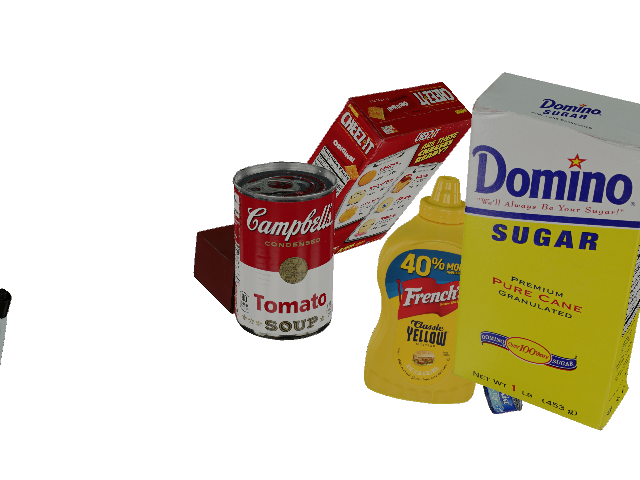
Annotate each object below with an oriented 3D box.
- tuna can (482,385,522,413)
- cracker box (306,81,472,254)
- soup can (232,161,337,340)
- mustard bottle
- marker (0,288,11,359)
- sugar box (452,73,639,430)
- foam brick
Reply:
[{"bbox_3d":[0.214,0.163,1.272,0.034,0.086,0.086,-13,-4,16],"label":"tuna can"},{"bbox_3d":[0.051,-0.074,1.195,0.163,0.072,0.214,-18,-28,-45],"label":"cracker box"},{"bbox_3d":[-0.024,0.006,0.709,0.068,0.102,0.068,1,23,-1],"label":"soup can"},{"bbox_3d":[0.094,0.040,0.897,0.096,0.192,0.058,8,18,5],"label":"mustard bottle"},{"bbox_3d":[-0.318,0.096,1.043,0.020,0.121,0.020,14,33,-9],"label":"marker"},{"bbox_3d":[0.121,0.009,0.554,0.093,0.176,0.048,18,41,27],"label":"sugar box"},{"bbox_3d":[-0.080,0.026,1.022,0.052,0.051,0.078,-11,33,-32],"label":"foam brick"}]
